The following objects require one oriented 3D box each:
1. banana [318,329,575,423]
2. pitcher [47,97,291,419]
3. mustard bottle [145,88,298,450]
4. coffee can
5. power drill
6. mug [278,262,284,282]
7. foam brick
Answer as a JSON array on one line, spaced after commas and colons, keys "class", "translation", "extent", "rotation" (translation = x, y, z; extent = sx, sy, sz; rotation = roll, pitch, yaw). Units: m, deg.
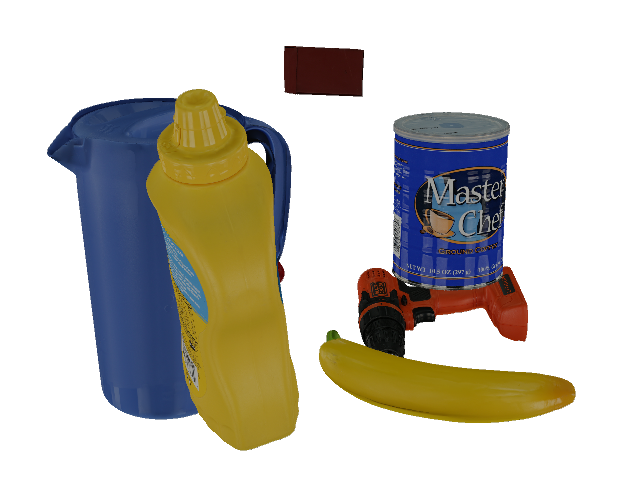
[{"class": "banana", "translation": [0.072, 0.095, 0.741], "extent": [0.198, 0.037, 0.069], "rotation": [12, 35, 30]}, {"class": "pitcher", "translation": [-0.115, 0.013, 0.852], "extent": [0.149, 0.243, 0.144], "rotation": [9, 23, 20]}, {"class": "mustard bottle", "translation": [-0.050, 0.010, 0.532], "extent": [0.058, 0.192, 0.096], "rotation": [-16, 42, -12]}, {"class": "coffee can", "translation": [0.117, -0.038, 0.966], "extent": [0.103, 0.140, 0.103], "rotation": [-1, 18, 0]}, {"class": "power drill", "translation": [0.136, 0.083, 1.212], "extent": [0.187, 0.057, 0.184], "rotation": [-2, 28, -1]}, {"class": "mug", "translation": [-0.073, 0.070, 1.030], "extent": [0.093, 0.081, 0.117], "rotation": [-22, 35, -36]}, {"class": "foam brick", "translation": [0.003, -0.184, 1.164], "extent": [0.078, 0.051, 0.053], "rotation": [0, 11, -16]}]
